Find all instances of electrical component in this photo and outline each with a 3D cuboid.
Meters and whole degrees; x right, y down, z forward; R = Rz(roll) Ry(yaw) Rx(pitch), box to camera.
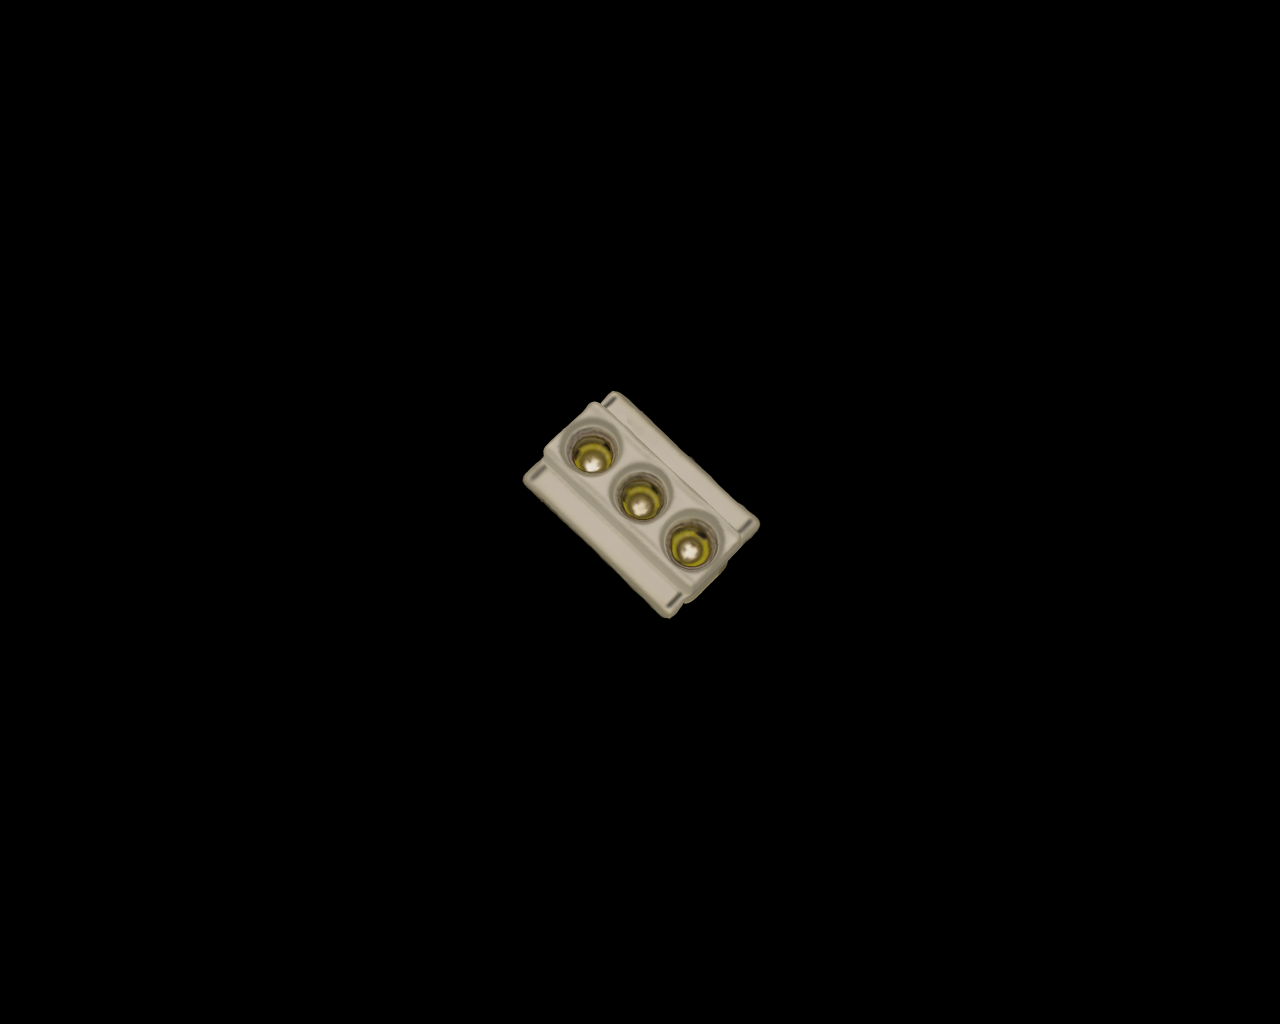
[{"bbox_3d":[0.001,-0.003,0.650,0.121,0.079,0.063,43,-12,11],"label":"electrical component"}]
